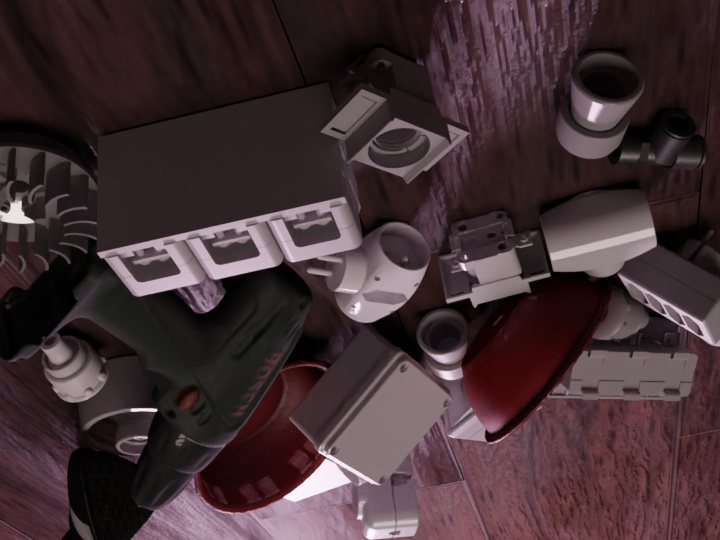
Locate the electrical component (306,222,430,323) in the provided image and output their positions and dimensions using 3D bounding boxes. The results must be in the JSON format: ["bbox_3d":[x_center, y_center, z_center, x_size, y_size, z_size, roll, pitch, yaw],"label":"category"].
[{"bbox_3d":[0.000,0.000,0.801,0.079,0.043,0.077,9,144,-25],"label":"electrical component"}]

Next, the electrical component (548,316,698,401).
[{"bbox_3d":[0.230,0.082,0.954,0.121,0.063,0.078,3,106,-16],"label":"electrical component"}]

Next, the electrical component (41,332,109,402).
[{"bbox_3d":[-0.235,0.073,0.864,0.048,0.048,0.062,-14,141,9],"label":"electrical component"}]

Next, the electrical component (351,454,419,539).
[{"bbox_3d":[0.023,0.227,1.117,0.059,0.095,0.053,-3,148,-8],"label":"electrical component"}]

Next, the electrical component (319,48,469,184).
[{"bbox_3d":[0.019,-0.094,0.639,0.081,0.063,0.042,17,141,-34],"label":"electrical component"}]

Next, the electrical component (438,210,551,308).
[{"bbox_3d":[0.098,-0.010,0.811,0.081,0.042,0.063,-16,143,11],"label":"electrical component"}]

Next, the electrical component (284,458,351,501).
[{"bbox_3d":[-0.058,0.187,1.078,0.100,0.048,0.100,-24,144,23],"label":"electrical component"}]

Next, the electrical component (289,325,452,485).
[{"bbox_3d":[0.012,0.119,0.937,0.108,0.056,0.109,-50,141,-2],"label":"electrical component"}]

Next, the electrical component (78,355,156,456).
[{"bbox_3d":[-0.193,0.126,0.940,0.108,0.060,0.108,-6,148,-4],"label":"electrical component"}]

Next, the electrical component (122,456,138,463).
[{"bbox_3d":[-0.239,0.210,1.071,0.080,0.051,0.080,-6,148,-4],"label":"electrical component"}]

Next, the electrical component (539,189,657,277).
[{"bbox_3d":[0.180,-0.021,0.809,0.077,0.044,0.079,-14,147,10],"label":"electrical component"}]

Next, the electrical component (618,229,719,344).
[{"bbox_3d":[0.262,0.001,0.845,0.075,0.083,0.047,-51,142,-4],"label":"electrical component"}]

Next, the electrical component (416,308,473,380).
[{"bbox_3d":[0.075,0.064,0.919,0.045,0.045,0.055,-13,148,8],"label":"electrical component"}]

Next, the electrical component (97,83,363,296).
[{"bbox_3d":[-0.080,-0.047,0.666,0.150,0.089,0.061,-12,148,6],"label":"electrical component"}]

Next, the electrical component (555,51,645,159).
[{"bbox_3d":[0.149,-0.102,0.673,0.045,0.045,0.055,-4,148,-7],"label":"electrical component"}]

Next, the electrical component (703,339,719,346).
[{"bbox_3d":[0.294,0.032,0.920,0.043,0.043,0.081,-29,143,29],"label":"electrical component"}]

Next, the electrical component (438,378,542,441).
[{"bbox_3d":[0.111,0.116,0.992,0.061,0.061,0.096,11,143,-27],"label":"electrical component"}]

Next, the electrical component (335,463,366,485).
[{"bbox_3d":[0.005,0.150,1.024,0.044,0.077,0.079,6,130,61],"label":"electrical component"}]

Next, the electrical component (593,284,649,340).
[{"bbox_3d":[0.220,0.038,0.913,0.062,0.048,0.048,11,144,-40],"label":"electrical component"}]
